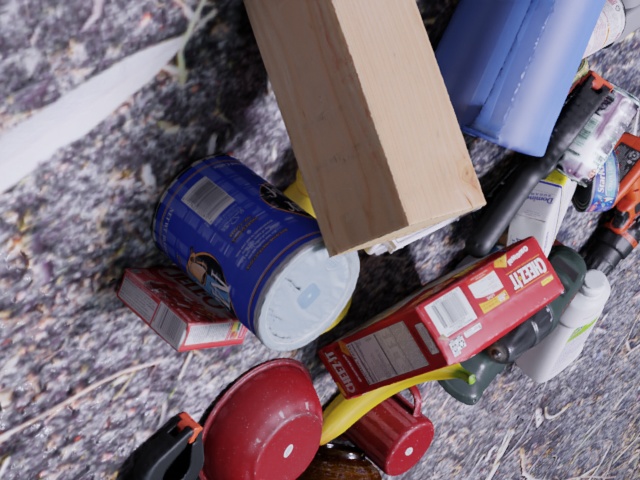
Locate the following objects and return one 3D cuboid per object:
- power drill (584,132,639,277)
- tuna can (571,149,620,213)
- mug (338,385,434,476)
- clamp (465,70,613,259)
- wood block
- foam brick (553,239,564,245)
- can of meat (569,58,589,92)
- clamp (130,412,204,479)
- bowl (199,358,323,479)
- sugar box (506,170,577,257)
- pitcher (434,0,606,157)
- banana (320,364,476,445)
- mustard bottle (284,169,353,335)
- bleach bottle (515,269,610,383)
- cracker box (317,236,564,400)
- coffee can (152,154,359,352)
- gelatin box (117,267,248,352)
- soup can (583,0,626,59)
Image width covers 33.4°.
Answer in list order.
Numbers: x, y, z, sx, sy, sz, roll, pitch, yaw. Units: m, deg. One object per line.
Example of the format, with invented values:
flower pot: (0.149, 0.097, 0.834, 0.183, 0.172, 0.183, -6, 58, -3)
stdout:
power drill: (0.393, -0.043, 1.406, 0.184, 0.057, 0.187, -53, 149, -6)
tuna can: (0.323, -0.076, 1.262, 0.033, 0.086, 0.086, -3, 131, -6)
mug: (0.084, 0.213, 1.251, 0.093, 0.082, 0.117, -2, 122, -49)
clamp: (0.211, -0.073, 1.055, 0.210, 0.036, 0.164, -53, -179, 24)
wood block: (0.031, -0.103, 0.786, 0.090, 0.206, 0.090, -15, 174, -43)
foam brick: (0.278, 0.038, 1.348, 0.078, 0.051, 0.053, -25, 137, -35)
can of meat: (0.247, -0.147, 1.139, 0.102, 0.058, 0.084, -46, 143, -9)
clamp: (-0.166, 0.247, 1.028, 0.120, 0.039, 0.171, -5, 119, -54)
bowl: (-0.049, 0.204, 1.099, 0.161, 0.055, 0.162, -27, 133, -34)
sugar box: (0.250, -0.044, 1.189, 0.176, 0.048, 0.093, -54, 153, -42)
pitcher: (0.186, -0.203, 0.945, 0.144, 0.149, 0.243, 8, 112, -40)
banana: (0.075, 0.167, 1.199, 0.198, 0.069, 0.037, -26, 117, 12)
mustard bottle: (-0.006, 0.001, 0.974, 0.096, 0.058, 0.192, -24, 137, -32)
bleach bottle: (0.324, 0.100, 1.382, 0.102, 0.068, 0.251, -37, 161, -21)
cracker box: (0.118, 0.084, 1.084, 0.163, 0.072, 0.214, -28, 177, -31)
coffee can: (-0.053, 0.008, 0.851, 0.102, 0.140, 0.103, -30, 140, -29)
gelatin box: (-0.111, 0.053, 0.870, 0.073, 0.089, 0.030, 0, 119, -50)
soup can: (0.250, -0.212, 1.072, 0.102, 0.069, 0.068, -31, 141, -30)
